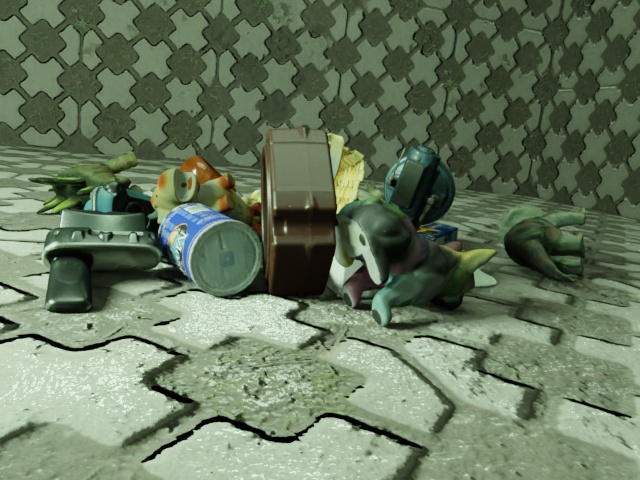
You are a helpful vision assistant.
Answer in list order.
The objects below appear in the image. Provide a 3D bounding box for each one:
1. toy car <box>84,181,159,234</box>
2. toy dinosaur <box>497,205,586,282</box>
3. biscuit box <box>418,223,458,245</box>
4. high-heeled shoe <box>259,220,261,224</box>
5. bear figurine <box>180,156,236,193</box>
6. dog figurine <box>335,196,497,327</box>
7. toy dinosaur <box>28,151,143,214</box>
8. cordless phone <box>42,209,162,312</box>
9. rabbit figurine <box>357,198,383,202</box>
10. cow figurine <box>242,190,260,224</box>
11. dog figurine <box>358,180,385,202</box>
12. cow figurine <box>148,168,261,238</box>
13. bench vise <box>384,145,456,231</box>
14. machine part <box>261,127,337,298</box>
[{"bbox_3d":[-0.319,-0.027,0.862,0.103,0.109,0.161,-12,-7,26],"label":"toy car"},{"bbox_3d":[0.463,0.007,1.152,0.192,0.131,0.405,-1,10,29],"label":"toy dinosaur"},{"bbox_3d":[0.236,0.006,1.131,0.063,0.059,0.202,12,12,25],"label":"biscuit box"},{"bbox_3d":[-0.077,-0.070,1.104,0.086,0.145,0.249,6,9,3],"label":"high-heeled shoe"},{"bbox_3d":[-0.257,-0.056,0.989,0.131,0.196,0.120,44,-1,-27],"label":"bear figurine"},{"bbox_3d":[0.134,0.018,0.730,0.219,0.191,0.109,-17,15,-29],"label":"dog figurine"},{"bbox_3d":[-0.469,-0.109,1.100,0.472,0.105,0.198,-4,16,45],"label":"toy dinosaur"},{"bbox_3d":[-0.271,0.034,0.677,0.146,0.088,0.184,3,23,-24],"label":"cordless phone"},{"bbox_3d":[0.090,-0.036,1.126,0.170,0.121,0.159,26,38,17],"label":"rabbit figurine"},{"bbox_3d":[-0.130,-0.059,1.208,0.098,0.068,0.167,54,25,7],"label":"cow figurine"},{"bbox_3d":[0.162,-0.068,1.427,0.172,0.121,0.191,-7,31,-40],"label":"dog figurine"},{"bbox_3d":[-0.189,-0.054,0.873,0.127,0.085,0.194,-20,-32,19],"label":"cow figurine"},{"bbox_3d":[0.159,-0.051,0.912,0.129,0.223,0.240,15,16,23],"label":"bench vise"},{"bbox_3d":[-0.036,-0.038,0.741,0.087,0.201,0.201,0,-33,-10],"label":"machine part"}]
